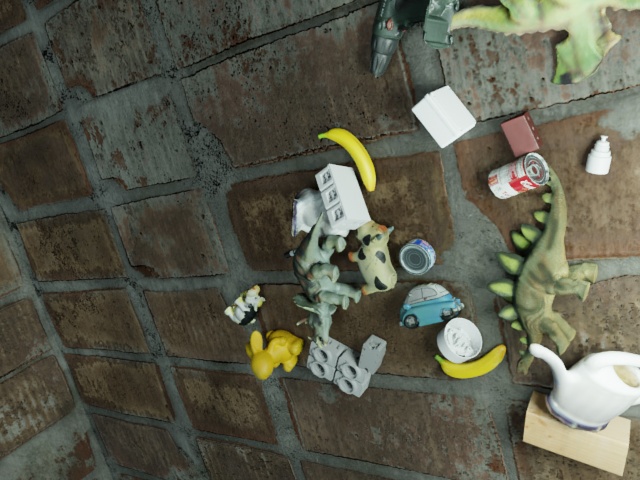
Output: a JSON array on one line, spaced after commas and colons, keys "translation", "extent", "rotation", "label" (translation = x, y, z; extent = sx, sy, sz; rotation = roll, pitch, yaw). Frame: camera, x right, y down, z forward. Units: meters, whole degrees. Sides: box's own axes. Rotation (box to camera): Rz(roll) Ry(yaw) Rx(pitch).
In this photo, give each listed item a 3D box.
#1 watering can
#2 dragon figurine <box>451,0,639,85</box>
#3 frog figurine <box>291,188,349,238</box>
[{"translation": [0.550, 0.300, 1.076], "extent": [0.347, 0.106, 0.219], "rotation": [12, 129, -9], "label": "watering can"}, {"translation": [0.425, -0.395, 0.948], "extent": [0.406, 0.124, 0.241], "rotation": [-17, 108, 47], "label": "dragon figurine"}, {"translation": [0.004, -0.069, 1.370], "extent": [0.159, 0.124, 0.135], "rotation": [2, 109, -6], "label": "frog figurine"}]
